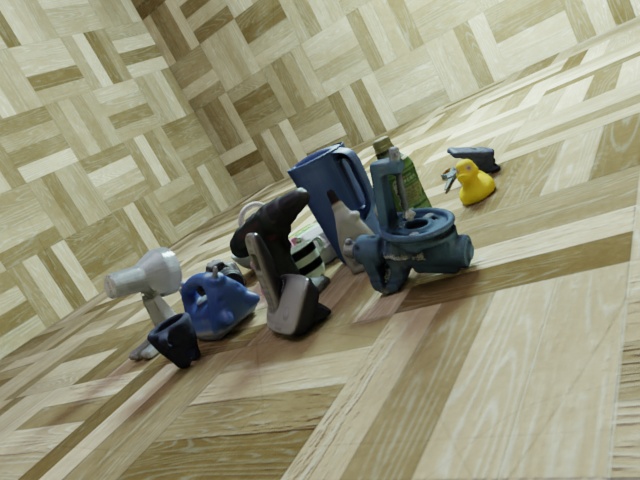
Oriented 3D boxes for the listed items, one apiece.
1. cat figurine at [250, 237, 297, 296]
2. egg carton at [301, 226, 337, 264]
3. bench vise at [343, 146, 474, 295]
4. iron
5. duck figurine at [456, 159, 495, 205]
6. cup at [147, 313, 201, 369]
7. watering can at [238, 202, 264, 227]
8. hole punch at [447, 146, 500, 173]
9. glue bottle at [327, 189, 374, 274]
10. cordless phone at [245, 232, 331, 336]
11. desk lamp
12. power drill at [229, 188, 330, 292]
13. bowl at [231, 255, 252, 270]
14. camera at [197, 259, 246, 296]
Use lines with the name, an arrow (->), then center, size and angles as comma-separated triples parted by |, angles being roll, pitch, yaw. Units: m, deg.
cat figurine -> -0.099, 0.049, 1.316 | 0.127, 0.118, 0.067 | -26, 12, 10
egg carton -> 0.013, 0.005, 1.365 | 0.107, 0.069, 0.150 | -30, 12, -7
bench vise -> 0.111, -0.025, 0.906 | 0.207, 0.220, 0.121 | -24, 13, 19
iron -> -0.251, 0.133, 1.256 | 0.257, 0.141, 0.119 | -15, 18, 48
duck figurine -> 0.318, -0.131, 1.203 | 0.077, 0.086, 0.105 | -19, 16, 38
cup -> -0.278, 0.207, 1.120 | 0.091, 0.095, 0.117 | -28, 12, 1
watering can -> -0.140, -0.004, 1.442 | 0.101, 0.194, 0.172 | -38, 15, -36
hole punch -> 0.362, -0.195, 1.357 | 0.101, 0.091, 0.108 | -27, 12, 9
glue bottle -> 0.059, -0.022, 1.123 | 0.078, 0.173, 0.037 | -25, 13, 15
cordless phone -> -0.074, 0.072, 1.003 | 0.094, 0.185, 0.147 | -34, 14, -25
desk lamp -> -0.410, 0.146, 1.384 | 0.117, 0.214, 0.204 | -17, 16, 42
power drill -> -0.070, 0.019, 1.158 | 0.229, 0.208, 0.076 | -20, 15, 34
bowl -> -0.159, 0.036, 1.611 | 0.167, 0.075, 0.167 | -27, 12, 7
camera -> -0.261, 0.109, 1.475 | 0.143, 0.101, 0.136 | -33, 13, -20
